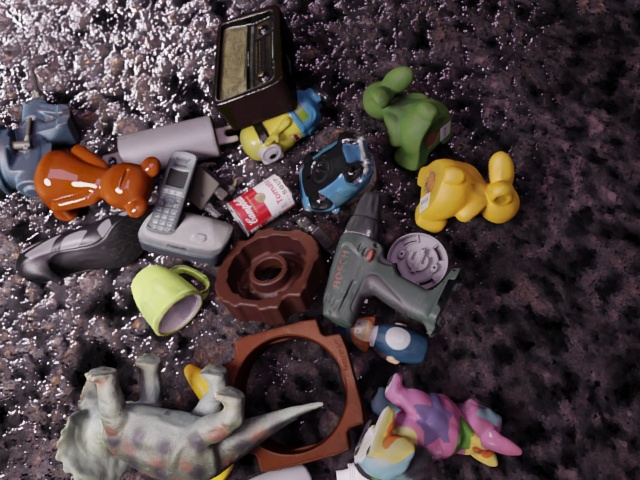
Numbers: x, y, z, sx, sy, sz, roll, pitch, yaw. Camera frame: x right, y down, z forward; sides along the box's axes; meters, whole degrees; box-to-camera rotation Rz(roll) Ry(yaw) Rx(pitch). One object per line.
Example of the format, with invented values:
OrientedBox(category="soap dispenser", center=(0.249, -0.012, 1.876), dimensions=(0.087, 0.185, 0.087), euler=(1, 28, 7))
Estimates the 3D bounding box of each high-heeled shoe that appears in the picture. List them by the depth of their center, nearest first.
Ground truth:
OrientedBox(category="high-heeled shoe", center=(-0.396, -0.003, 0.934), dimensions=(0.145, 0.086, 0.249), euler=(25, 51, 39))

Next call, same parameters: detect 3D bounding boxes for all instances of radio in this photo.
OrientedBox(category="radio", center=(-0.116, -0.315, 0.971), dimensions=(0.131, 0.073, 0.230), euler=(-14, 57, 15))

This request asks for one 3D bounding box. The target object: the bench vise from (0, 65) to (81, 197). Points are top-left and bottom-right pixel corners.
OrientedBox(category="bench vise", center=(-0.558, -0.172, 0.943), dimensions=(0.241, 0.129, 0.223), euler=(-7, 74, -10))

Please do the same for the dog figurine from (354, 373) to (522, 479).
OrientedBox(category="dog figurine", center=(0.178, 0.299, 0.797), dimensions=(0.219, 0.108, 0.191), euler=(24, 49, 3))

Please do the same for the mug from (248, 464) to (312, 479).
OrientedBox(category="mug", center=(-0.054, 0.388, 0.792), dimensions=(0.107, 0.080, 0.109), euler=(-26, 77, -16))

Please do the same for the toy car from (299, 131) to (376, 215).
OrientedBox(category="toy car", center=(0.042, -0.112, 0.931), dimensions=(0.103, 0.162, 0.109), euler=(12, 57, -42))

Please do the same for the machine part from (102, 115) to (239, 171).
OrientedBox(category="machine part", center=(-0.268, -0.169, 0.965), dimensions=(0.243, 0.079, 0.079), euler=(-14, 73, -3))

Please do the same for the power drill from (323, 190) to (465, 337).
OrientedBox(category="power drill", center=(0.116, 0.044, 0.840), dimensions=(0.207, 0.086, 0.232), euler=(22, 77, 19))

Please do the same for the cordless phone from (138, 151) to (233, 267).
OrientedBox(category="cordless phone", center=(-0.212, -0.053, 0.911), dimensions=(0.147, 0.088, 0.184), euler=(12, 80, 4))

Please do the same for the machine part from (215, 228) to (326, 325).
OrientedBox(category="machine part", center=(-0.079, 0.058, 0.870), dimensions=(0.179, 0.056, 0.179), euler=(-10, 45, 10))

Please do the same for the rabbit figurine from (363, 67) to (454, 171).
OrientedBox(category="rabbit figurine", center=(0.135, -0.227, 0.960), dimensions=(0.170, 0.159, 0.121), euler=(40, 86, 27))

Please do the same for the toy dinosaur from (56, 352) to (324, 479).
OrientedBox(category="toy dinosaur", center=(-0.205, 0.273, 0.756), dimensions=(0.405, 0.131, 0.192), euler=(9, 102, 15))

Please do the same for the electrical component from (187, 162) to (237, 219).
OrientedBox(category="electrical component", center=(-0.198, -0.095, 0.962), dimensions=(0.102, 0.045, 0.078), euler=(34, 104, 13))

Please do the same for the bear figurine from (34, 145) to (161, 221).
OrientedBox(category="bear figurine", center=(-0.361, -0.090, 0.899), dimensions=(0.196, 0.132, 0.120), euler=(8, 75, -1))

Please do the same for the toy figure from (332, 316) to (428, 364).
OrientedBox(category="toy figure", center=(0.096, 0.157, 0.876), dimensions=(0.155, 0.057, 0.064), euler=(15, 36, 6))

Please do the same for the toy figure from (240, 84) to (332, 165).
OrientedBox(category="toy figure", center=(-0.063, -0.212, 0.978), dimensions=(0.180, 0.082, 0.089), euler=(-44, 58, -5))

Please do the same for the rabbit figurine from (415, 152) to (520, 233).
OrientedBox(category="rabbit figurine", center=(0.268, -0.083, 0.916), dimensions=(0.173, 0.162, 0.122), euler=(17, 60, -13))

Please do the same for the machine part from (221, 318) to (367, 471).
OrientedBox(category="machine part", center=(-0.041, 0.233, 0.824), dimensions=(0.201, 0.087, 0.201), euler=(-16, 74, 2))

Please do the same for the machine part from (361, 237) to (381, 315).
OrientedBox(category="machine part", center=(0.062, 0.052, 0.918), dimensions=(0.084, 0.039, 0.139), euler=(16, 75, 10))

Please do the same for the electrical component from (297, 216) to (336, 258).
OrientedBox(category="electrical component", center=(-0.002, -0.003, 0.920), dimensions=(0.021, 0.063, 0.094), euler=(-44, 97, -9))
